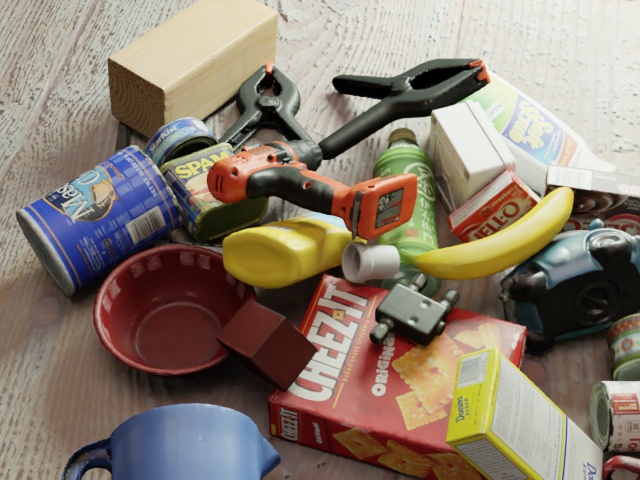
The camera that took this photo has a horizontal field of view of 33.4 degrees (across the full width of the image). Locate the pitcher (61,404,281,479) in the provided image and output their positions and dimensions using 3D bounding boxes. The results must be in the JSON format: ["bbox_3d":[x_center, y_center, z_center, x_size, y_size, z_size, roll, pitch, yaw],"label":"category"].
[{"bbox_3d":[-0.117,0.266,0.867,0.149,0.144,0.243,-24,49,21],"label":"pitcher"}]

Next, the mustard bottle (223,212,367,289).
[{"bbox_3d":[-0.007,0.002,1.108,0.096,0.058,0.191,6,15,35],"label":"mustard bottle"}]

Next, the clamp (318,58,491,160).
[{"bbox_3d":[0.092,-0.161,1.239,0.210,0.036,0.164,-10,38,26],"label":"clamp"}]

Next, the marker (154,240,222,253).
[{"bbox_3d":[-0.118,0.014,1.153,0.121,0.020,0.020,5,49,3],"label":"marker"}]

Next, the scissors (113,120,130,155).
[{"bbox_3d":[-0.215,-0.085,1.239,0.096,0.016,0.201,11,50,7],"label":"scissors"}]

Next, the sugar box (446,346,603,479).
[{"bbox_3d":[0.181,0.180,0.927,0.048,0.176,0.093,-21,36,36],"label":"sugar box"}]

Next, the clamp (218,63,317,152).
[{"bbox_3d":[-0.072,-0.150,1.282,0.120,0.039,0.171,0,43,-13],"label":"clamp"}]

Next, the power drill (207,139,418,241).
[{"bbox_3d":[0.003,-0.059,1.110,0.188,0.057,0.184,15,23,29],"label":"power drill"}]

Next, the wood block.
[{"bbox_3d":[-0.151,-0.214,1.293,0.091,0.090,0.205,30,51,22],"label":"wood block"}]

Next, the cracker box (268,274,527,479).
[{"bbox_3d":[0.077,0.133,1.020,0.214,0.072,0.164,14,50,12],"label":"cracker box"}]

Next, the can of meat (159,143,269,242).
[{"bbox_3d":[-0.118,-0.051,1.179,0.101,0.057,0.084,-23,55,-31],"label":"can of meat"}]

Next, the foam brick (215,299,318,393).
[{"bbox_3d":[-0.050,0.096,0.986,0.051,0.053,0.078,-49,30,-13],"label":"foam brick"}]

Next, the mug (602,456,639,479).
[{"bbox_3d":[0.307,0.223,0.939,0.117,0.081,0.093,15,50,10],"label":"mug"}]

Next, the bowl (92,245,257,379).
[{"bbox_3d":[-0.143,0.082,1.069,0.162,0.055,0.162,1,49,-1],"label":"bowl"}]

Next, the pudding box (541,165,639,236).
[{"bbox_3d":[0.294,-0.032,1.155,0.113,0.090,0.039,11,48,9],"label":"pudding box"}]

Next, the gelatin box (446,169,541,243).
[{"bbox_3d":[0.191,-0.021,1.128,0.089,0.073,0.030,-40,29,20],"label":"gelatin box"}]

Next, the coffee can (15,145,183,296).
[{"bbox_3d":[-0.230,-0.021,1.116,0.140,0.103,0.103,-33,57,-19],"label":"coffee can"}]

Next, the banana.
[{"bbox_3d":[0.179,-0.001,1.061,0.197,0.037,0.070,-19,55,-12],"label":"banana"}]

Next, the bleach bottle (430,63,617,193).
[{"bbox_3d":[0.254,-0.109,1.240,0.251,0.068,0.102,36,61,24],"label":"bleach bottle"}]

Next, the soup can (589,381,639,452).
[{"bbox_3d":[0.312,0.164,1.000,0.102,0.068,0.068,-1,49,-1],"label":"soup can"}]

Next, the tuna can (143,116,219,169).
[{"bbox_3d":[-0.155,-0.095,1.202,0.086,0.086,0.034,-28,57,-23],"label":"tuna can"}]
